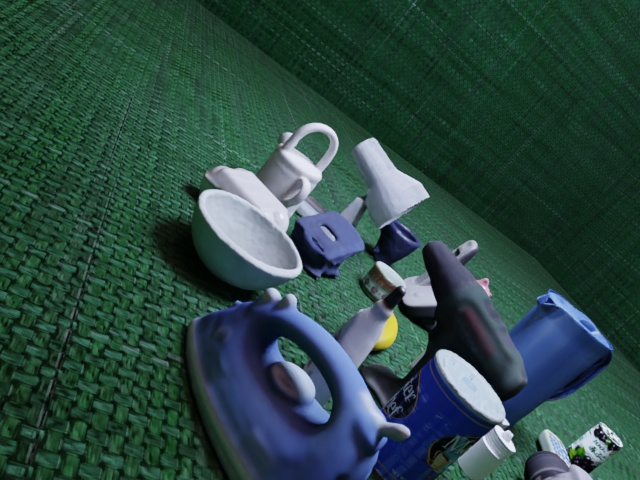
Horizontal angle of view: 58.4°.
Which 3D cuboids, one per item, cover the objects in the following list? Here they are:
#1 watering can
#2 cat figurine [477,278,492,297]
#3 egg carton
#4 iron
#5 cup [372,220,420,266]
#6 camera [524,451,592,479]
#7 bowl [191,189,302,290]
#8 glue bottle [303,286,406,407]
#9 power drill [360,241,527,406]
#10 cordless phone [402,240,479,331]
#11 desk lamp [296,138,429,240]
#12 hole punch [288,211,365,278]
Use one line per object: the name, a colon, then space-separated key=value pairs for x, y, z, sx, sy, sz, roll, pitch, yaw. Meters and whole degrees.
watering can: x=-0.049 y=-0.135 z=1.040 sx=0.101 sy=0.194 sz=0.172 roll=14 pitch=32 yaw=-54
cat figurine: x=0.345 y=0.122 z=1.358 sx=0.128 sy=0.117 sz=0.067 roll=38 pitch=18 yaw=-8
egg carton: x=-0.119 y=-0.055 z=0.914 sx=0.150 sy=0.069 sz=0.107 roll=46 pitch=19 yaw=15
iron: x=-0.032 y=0.131 z=0.541 sx=0.119 sy=0.141 sz=0.257 roll=13 pitch=32 yaw=-55
cup: x=0.150 y=0.005 z=1.275 sx=0.117 sy=0.095 sz=0.092 roll=43 pitch=18 yaw=6
camera: x=0.357 y=0.374 z=0.823 sx=0.143 sy=0.100 sz=0.137 roll=39 pitch=18 yaw=-5
bowl: x=-0.110 y=0.012 z=0.767 sx=0.168 sy=0.074 sz=0.167 roll=36 pitch=19 yaw=-14
glue bottle: x=0.041 y=0.116 z=0.671 sx=0.037 sy=0.173 sz=0.078 roll=37 pitch=18 yaw=-10
power drill: x=0.158 y=0.144 z=0.783 sx=0.076 sy=0.208 sz=0.229 roll=15 pitch=31 yaw=-53
cordless phone: x=0.250 y=0.079 z=1.157 sx=0.094 sy=0.185 sz=0.147 roll=37 pitch=18 yaw=-11
desk lamp: x=0.084 y=-0.085 z=1.159 sx=0.203 sy=0.213 sz=0.118 roll=44 pitch=18 yaw=10
hole punch: x=0.009 y=0.004 z=1.001 sx=0.108 sy=0.091 sz=0.101 roll=50 pitch=20 yaw=28
